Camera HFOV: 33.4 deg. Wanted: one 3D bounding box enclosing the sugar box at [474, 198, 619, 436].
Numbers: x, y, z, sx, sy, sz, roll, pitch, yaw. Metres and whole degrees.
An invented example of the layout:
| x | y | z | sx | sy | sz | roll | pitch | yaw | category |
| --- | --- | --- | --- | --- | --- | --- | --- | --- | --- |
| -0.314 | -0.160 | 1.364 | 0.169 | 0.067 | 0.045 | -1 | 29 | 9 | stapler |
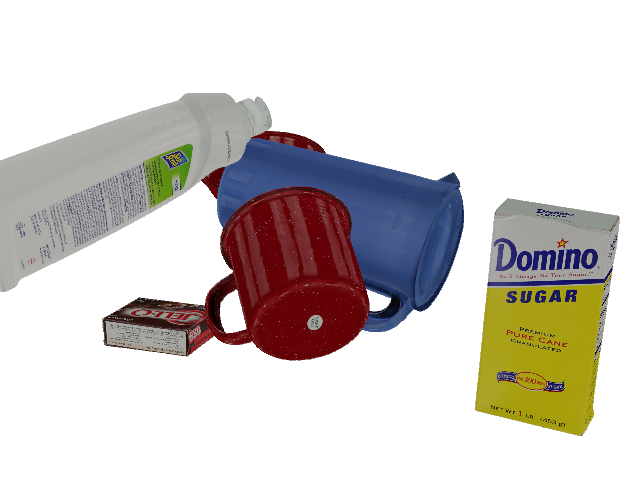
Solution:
| x | y | z | sx | sy | sz | roll | pitch | yaw | category |
| --- | --- | --- | --- | --- | --- | --- | --- | --- | --- |
| 0.179 | 0.061 | 0.853 | 0.093 | 0.176 | 0.048 | 10 | 23 | 23 | sugar box |

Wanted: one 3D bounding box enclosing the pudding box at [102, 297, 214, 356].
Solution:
| x | y | z | sx | sy | sz | roll | pitch | yaw | category |
| --- | --- | --- | --- | --- | --- | --- | --- | --- | --- |
| -0.188 | 0.102 | 1.269 | 0.114 | 0.039 | 0.090 | 3 | 13 | 19 | pudding box |

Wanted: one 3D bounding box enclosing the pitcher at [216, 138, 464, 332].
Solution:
| x | y | z | sx | sy | sz | roll | pitch | yaw | category |
| --- | --- | --- | --- | --- | --- | --- | --- | --- | --- |
| 0.015 | -0.016 | 1.099 | 0.243 | 0.145 | 0.149 | 18 | 24 | 21 | pitcher |

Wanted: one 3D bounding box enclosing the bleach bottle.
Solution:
| x | y | z | sx | sy | sz | roll | pitch | yaw | category |
| --- | --- | --- | --- | --- | --- | --- | --- | --- | --- |
| -0.154 | -0.052 | 0.847 | 0.250 | 0.068 | 0.103 | -25 | -28 | -20 | bleach bottle |

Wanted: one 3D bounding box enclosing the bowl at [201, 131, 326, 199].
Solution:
| x | y | z | sx | sy | sz | roll | pitch | yaw | category |
| --- | --- | --- | --- | --- | --- | --- | --- | --- | --- |
| -0.071 | -0.074 | 1.314 | 0.162 | 0.055 | 0.162 | -2 | 34 | 1 | bowl |

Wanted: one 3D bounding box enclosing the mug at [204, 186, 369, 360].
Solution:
| x | y | z | sx | sy | sz | roll | pitch | yaw | category |
| --- | --- | --- | --- | --- | --- | --- | --- | --- | --- |
| -0.026 | 0.030 | 0.711 | 0.117 | 0.081 | 0.093 | -26 | -43 | 10 | mug |
